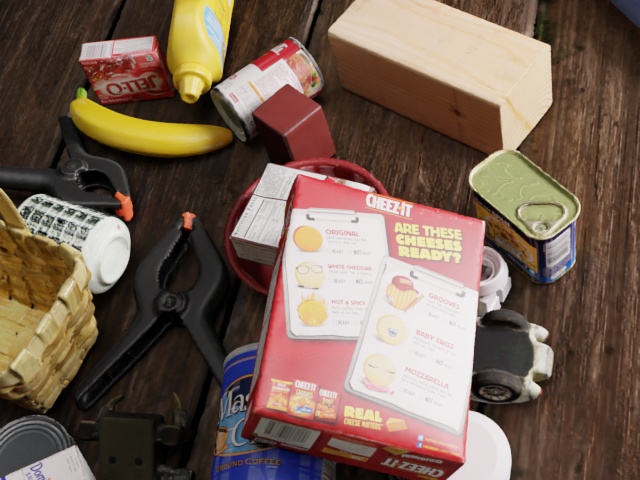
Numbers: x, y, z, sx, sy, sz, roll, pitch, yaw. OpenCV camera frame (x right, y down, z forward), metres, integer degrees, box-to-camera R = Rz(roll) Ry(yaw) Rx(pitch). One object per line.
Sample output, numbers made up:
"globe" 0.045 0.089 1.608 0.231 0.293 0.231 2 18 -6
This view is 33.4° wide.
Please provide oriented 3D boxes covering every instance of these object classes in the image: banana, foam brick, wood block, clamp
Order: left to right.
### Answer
"clamp" -0.257 -0.074 1.132 0.172 0.039 0.120 23 58 19
"banana" -0.193 -0.121 1.136 0.198 0.037 0.069 19 56 16
"clamp" -0.146 0.071 1.006 0.164 0.036 0.210 -6 59 9
"foam brick" -0.026 -0.108 1.075 0.051 0.078 0.053 -42 57 -14
"wood block" 0.120 -0.174 1.077 0.206 0.091 0.090 29 68 28

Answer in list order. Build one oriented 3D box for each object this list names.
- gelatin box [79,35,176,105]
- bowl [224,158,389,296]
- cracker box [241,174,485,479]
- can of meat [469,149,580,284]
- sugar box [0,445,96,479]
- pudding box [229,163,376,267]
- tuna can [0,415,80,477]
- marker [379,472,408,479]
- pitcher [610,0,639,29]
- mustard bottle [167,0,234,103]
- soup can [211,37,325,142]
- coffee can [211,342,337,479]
"gelatin box" -0.210 -0.186 1.175 0.089 0.073 0.030 -4 55 10
"bowl" -0.007 0.001 1.009 0.162 0.055 0.162 -6 55 9
"cracker box" 0.037 0.069 0.844 0.164 0.072 0.213 14 58 -7
"can of meat" 0.184 -0.018 0.959 0.057 0.084 0.102 -37 56 -13
"sugar box" -0.263 0.241 0.871 0.176 0.093 0.048 -22 49 -9
"pudding box" -0.013 -0.016 0.964 0.114 0.039 0.090 13 61 23
"tuna can" -0.255 0.201 0.944 0.086 0.033 0.086 -6 55 9
"marker" 0.067 0.202 0.849 0.020 0.020 0.121 -27 32 -6
"pitcher" 0.352 -0.284 1.085 0.149 0.145 0.243 -33 58 5
"mustard bottle" -0.132 -0.228 1.170 0.058 0.096 0.191 -3 56 9
"soup can" -0.055 -0.157 1.121 0.102 0.068 0.069 -35 56 -11
"coffee can" -0.036 0.168 0.873 0.103 0.103 0.140 -3 56 11
